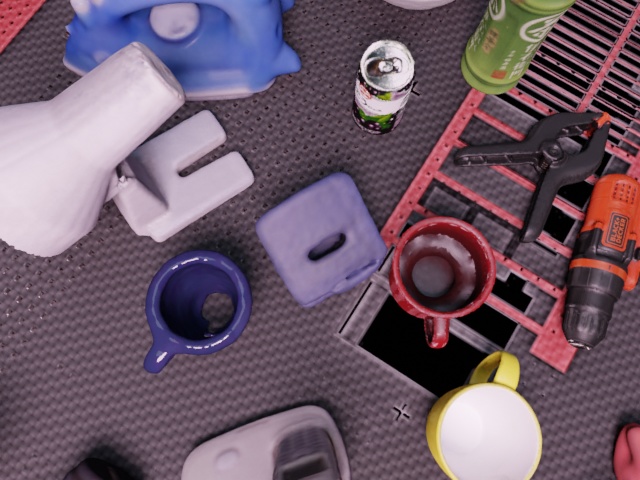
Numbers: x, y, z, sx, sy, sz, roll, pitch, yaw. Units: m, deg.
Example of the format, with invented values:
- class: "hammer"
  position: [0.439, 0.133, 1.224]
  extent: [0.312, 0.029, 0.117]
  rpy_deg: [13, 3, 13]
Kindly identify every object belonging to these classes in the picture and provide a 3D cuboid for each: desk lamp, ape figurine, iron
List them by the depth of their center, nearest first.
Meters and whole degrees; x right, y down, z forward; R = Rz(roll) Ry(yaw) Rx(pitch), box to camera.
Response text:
- class: "desk lamp"
  position: [-0.177, -0.072, 0.499]
  extent: [0.203, 0.213, 0.118]
  rpy_deg: [-34, 80, -8]
- class: "ape figurine"
  position: [0.309, 0.200, 0.509]
  extent: [0.076, 0.092, 0.078]
  rpy_deg: [-37, 80, -9]
- class: "iron"
  position: [-0.151, -0.219, 0.570]
  extent: [0.258, 0.141, 0.118]
  rpy_deg: [-6, 77, -2]

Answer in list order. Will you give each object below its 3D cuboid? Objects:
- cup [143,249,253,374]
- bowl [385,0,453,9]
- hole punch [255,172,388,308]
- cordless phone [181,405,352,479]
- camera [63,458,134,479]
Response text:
- class: "cup"
  position: [-0.111, 0.073, 0.528]
  extent: [0.091, 0.095, 0.118]
  rpy_deg: [33, 79, 7]
- class: "bowl"
  position: [0.106, -0.319, 0.632]
  extent: [0.167, 0.075, 0.167]
  rpy_deg: [0, 77, -1]
- class: "hole punch"
  position: [0.005, 0.002, 0.549]
  extent: [0.109, 0.091, 0.101]
  rpy_deg: [-32, 79, -8]
- class: "cordless phone"
  position: [-0.046, 0.197, 0.455]
  extent: [0.147, 0.185, 0.094]
  rpy_deg: [-21, 78, -5]
- class: "camera"
  position: [-0.204, 0.269, 0.479]
  extent: [0.143, 0.101, 0.137]
  rpy_deg: [32, 79, 6]
